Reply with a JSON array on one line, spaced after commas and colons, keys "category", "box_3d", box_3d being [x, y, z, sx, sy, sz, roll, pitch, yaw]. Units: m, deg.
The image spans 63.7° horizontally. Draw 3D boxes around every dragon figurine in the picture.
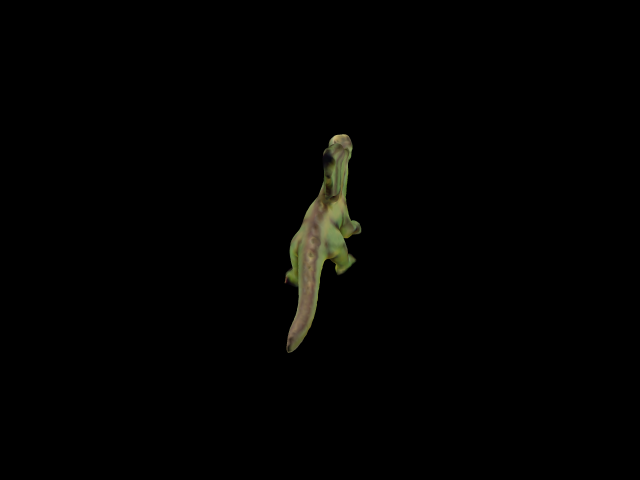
[{"category": "dragon figurine", "box_3d": [0.003, -0.043, 0.850, 0.122, 0.237, 0.420, 6, 38, 7]}]
